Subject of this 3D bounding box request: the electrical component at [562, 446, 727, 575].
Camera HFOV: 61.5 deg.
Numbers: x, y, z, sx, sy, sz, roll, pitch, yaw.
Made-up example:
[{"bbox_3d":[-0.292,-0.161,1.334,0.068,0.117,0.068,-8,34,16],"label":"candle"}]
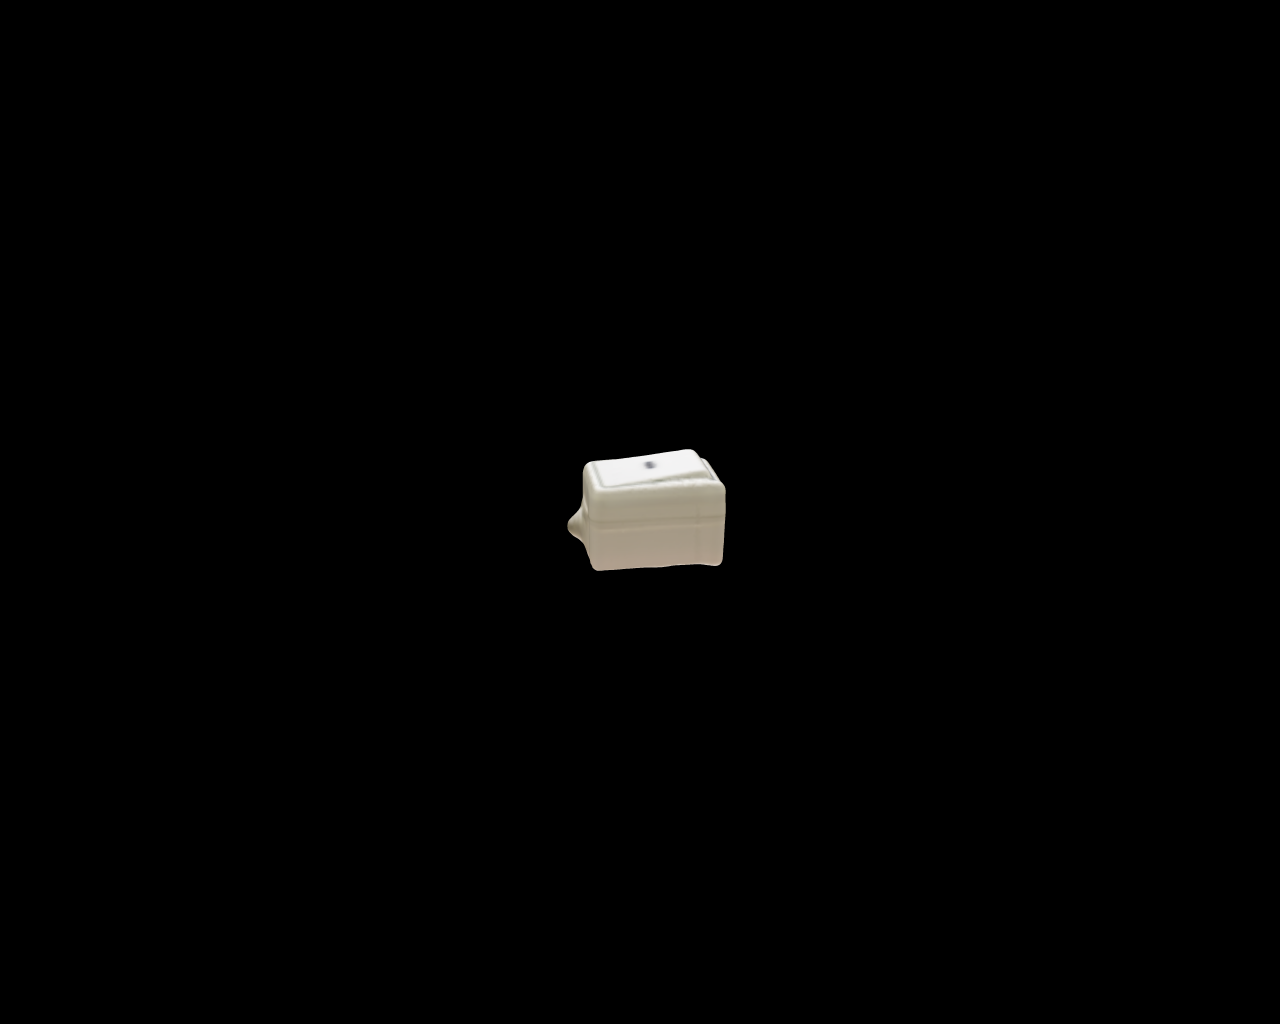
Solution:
[{"bbox_3d":[0.001,-0.003,0.650,0.096,0.061,0.062,-3,20,-7],"label":"electrical component"}]
